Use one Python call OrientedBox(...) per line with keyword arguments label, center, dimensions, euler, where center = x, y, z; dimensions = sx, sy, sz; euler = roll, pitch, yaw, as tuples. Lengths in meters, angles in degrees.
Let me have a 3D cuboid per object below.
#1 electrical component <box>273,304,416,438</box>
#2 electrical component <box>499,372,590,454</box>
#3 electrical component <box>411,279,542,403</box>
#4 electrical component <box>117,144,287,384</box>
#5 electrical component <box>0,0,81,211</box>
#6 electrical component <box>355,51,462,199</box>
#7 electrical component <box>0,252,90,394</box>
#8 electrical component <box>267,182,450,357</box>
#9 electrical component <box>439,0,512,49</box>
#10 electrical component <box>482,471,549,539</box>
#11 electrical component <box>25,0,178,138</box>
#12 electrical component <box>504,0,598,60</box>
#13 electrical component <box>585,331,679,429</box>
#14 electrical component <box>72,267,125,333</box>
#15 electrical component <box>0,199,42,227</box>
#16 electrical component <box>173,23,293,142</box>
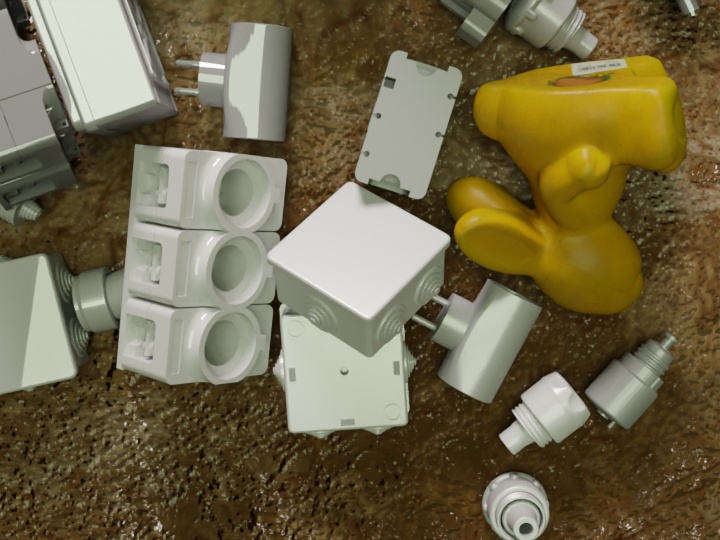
OrientedBox(label="electrical component", center=(-0.011, 0.066, 0.756), dimensions=(0.100, 0.048, 0.099), euler=(-4, 97, 0))
OrientedBox(label="electrical component", center=(0.128, 0.105, 0.763), dimensions=(0.062, 0.043, 0.043), euler=(-39, 94, 5))
OrientedBox(label="electrical component", center=(0.075, 0.042, 0.756), dimensions=(0.079, 0.043, 0.077), euler=(27, 95, -3))
OrientedBox(label="electrical component", center=(-0.103, -0.004, 0.720), dimensions=(0.062, 0.089, 0.150), euler=(11, 98, 40))
OrientedBox(label="electrical component", center=(-0.239, -0.144, 0.687), dimensions=(0.060, 0.105, 0.186), euler=(-21, 84, -11))
OrientedBox(label="electrical component", center=(0.032, -0.098, 0.736), dimensions=(0.050, 0.055, 0.089), euler=(17, 95, -2))
OrientedBox(label="electrical component", center=(-0.245, 0.038, 0.754), dimensions=(0.100, 0.048, 0.099), euler=(-13, 96, 1))
OrientedBox(label="electrical component", center=(0.000, 0.000, 0.718), dimensions=(0.100, 0.048, 0.100), euler=(31, 57, 25))
OrientedBox(label="electrical component", center=(0.079, -0.199, 0.724), dimensions=(0.057, 0.058, 0.078), euler=(35, 84, -3))
OrientedBox(label="electrical component", center=(0.113, 0.173, 0.760), dimensions=(0.048, 0.062, 0.048), euler=(0, 96, 0))
OrientedBox(label="electrical component", center=(-0.168, -0.146, 0.705), dimensions=(0.056, 0.108, 0.108), euler=(-20, 96, -1))
OrientedBox(label="electrical component", center=(0.134, -0.169, 0.735), dimensions=(0.062, 0.048, 0.048), euler=(35, 95, -10))
OrientedBox(label="electrical component", center=(0.195, 0.076, 0.761), dimensions=(0.040, 0.040, 0.078), euler=(40, 95, -4))
OrientedBox(label="electrical component", center=(-0.168, 0.018, 0.754), dimensions=(0.055, 0.045, 0.045), euler=(-12, 96, 2))
OrientedBox(label="electrical component", center=(-0.259, -0.058, 0.747), dimensions=(0.081, 0.043, 0.043), euler=(30, 95, -3))
OrientedBox(label="electrical component", center=(-0.088, -0.130, 0.739), dimensions=(0.079, 0.043, 0.077), euler=(5, 96, 0))
